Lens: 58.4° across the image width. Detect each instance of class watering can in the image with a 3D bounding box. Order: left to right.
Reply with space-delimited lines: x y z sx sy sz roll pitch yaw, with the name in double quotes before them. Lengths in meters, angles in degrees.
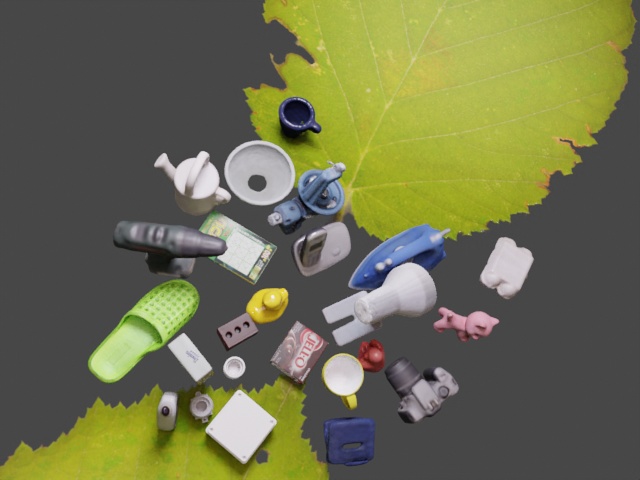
"watering can" -0.284 -0.134 1.283 0.173 0.194 0.101 5 72 -11

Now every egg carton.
"egg carton" 0.474 0.072 1.457 0.107 0.069 0.150 32 69 -1

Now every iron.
"iron" 0.192 0.043 1.365 0.259 0.141 0.118 -27 80 -19

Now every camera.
"camera" 0.224 0.327 1.306 0.143 0.100 0.137 -34 83 -20

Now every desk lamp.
"desk lamp" 0.133 0.148 1.280 0.203 0.213 0.118 -23 79 -18

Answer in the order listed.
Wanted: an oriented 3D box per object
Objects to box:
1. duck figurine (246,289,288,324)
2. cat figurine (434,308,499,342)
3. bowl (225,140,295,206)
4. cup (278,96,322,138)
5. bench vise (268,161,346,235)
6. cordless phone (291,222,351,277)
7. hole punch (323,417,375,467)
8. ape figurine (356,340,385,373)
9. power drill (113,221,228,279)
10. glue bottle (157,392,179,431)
"duck figurine" -0.116 0.143 1.294 0.105 0.086 0.077 -30 81 -19
"cat figurine" 0.353 0.198 1.365 0.128 0.117 0.067 20 70 -6
"bowl" -0.147 -0.150 1.383 0.167 0.074 0.167 4 72 -12
"cup" -0.052 -0.292 1.438 0.118 0.095 0.092 32 69 -1
"bench vise" -0.015 -0.091 1.318 0.121 0.219 0.208 39 69 2
"cordless phone" 0.012 0.005 1.312 0.148 0.185 0.094 -29 81 -19
"hole punch" 0.067 0.437 1.241 0.109 0.091 0.101 -2 73 -13
"ape figurine" 0.119 0.266 1.305 0.078 0.092 0.076 -30 81 -19
"power drill" -0.314 0.019 1.222 0.230 0.208 0.075 10 71 -9
"glue bottle" -0.305 0.341 1.143 0.037 0.173 0.078 7 72 -10
